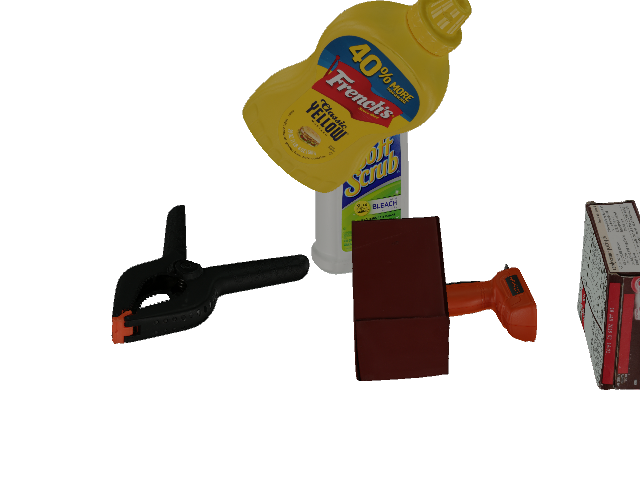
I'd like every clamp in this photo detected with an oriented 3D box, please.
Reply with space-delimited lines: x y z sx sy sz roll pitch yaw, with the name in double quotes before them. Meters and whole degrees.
"clamp" -0.134 0.032 1.016 0.165 0.036 0.209 26 37 28

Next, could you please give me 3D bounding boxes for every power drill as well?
"power drill" 0.145 0.085 1.208 0.187 0.057 0.184 -3 27 -1

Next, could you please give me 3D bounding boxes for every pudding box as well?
"pudding box" 0.203 0.035 0.728 0.039 0.090 0.113 0 27 4

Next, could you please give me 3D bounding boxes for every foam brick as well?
"foam brick" 0.044 0.031 0.594 0.051 0.078 0.053 -2 -44 3

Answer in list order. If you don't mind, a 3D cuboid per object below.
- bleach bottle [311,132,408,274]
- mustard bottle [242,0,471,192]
"bleach bottle" 0.037 -0.097 1.064 0.102 0.251 0.068 -10 24 -17
"mustard bottle" 0.034 -0.114 0.762 0.192 0.096 0.058 -35 15 40
